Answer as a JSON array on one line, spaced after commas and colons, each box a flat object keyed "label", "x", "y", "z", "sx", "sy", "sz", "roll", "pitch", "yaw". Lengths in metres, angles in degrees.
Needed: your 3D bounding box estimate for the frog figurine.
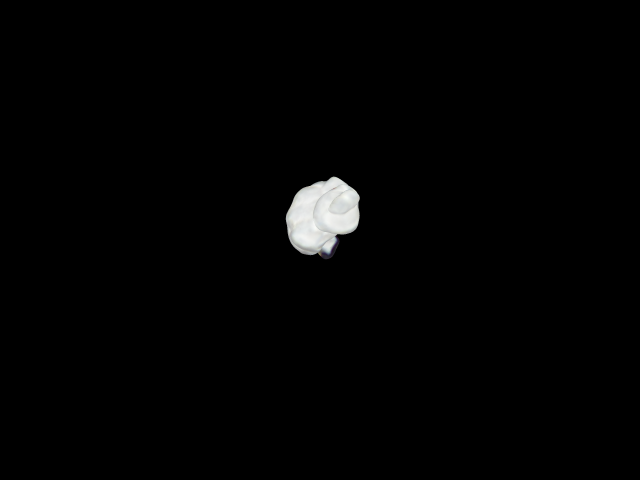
[{"label": "frog figurine", "x": 0.003, "y": -0.043, "z": 0.850, "sx": 0.123, "sy": 0.138, "sz": 0.158, "roll": 39, "pitch": -8, "yaw": 6}]
